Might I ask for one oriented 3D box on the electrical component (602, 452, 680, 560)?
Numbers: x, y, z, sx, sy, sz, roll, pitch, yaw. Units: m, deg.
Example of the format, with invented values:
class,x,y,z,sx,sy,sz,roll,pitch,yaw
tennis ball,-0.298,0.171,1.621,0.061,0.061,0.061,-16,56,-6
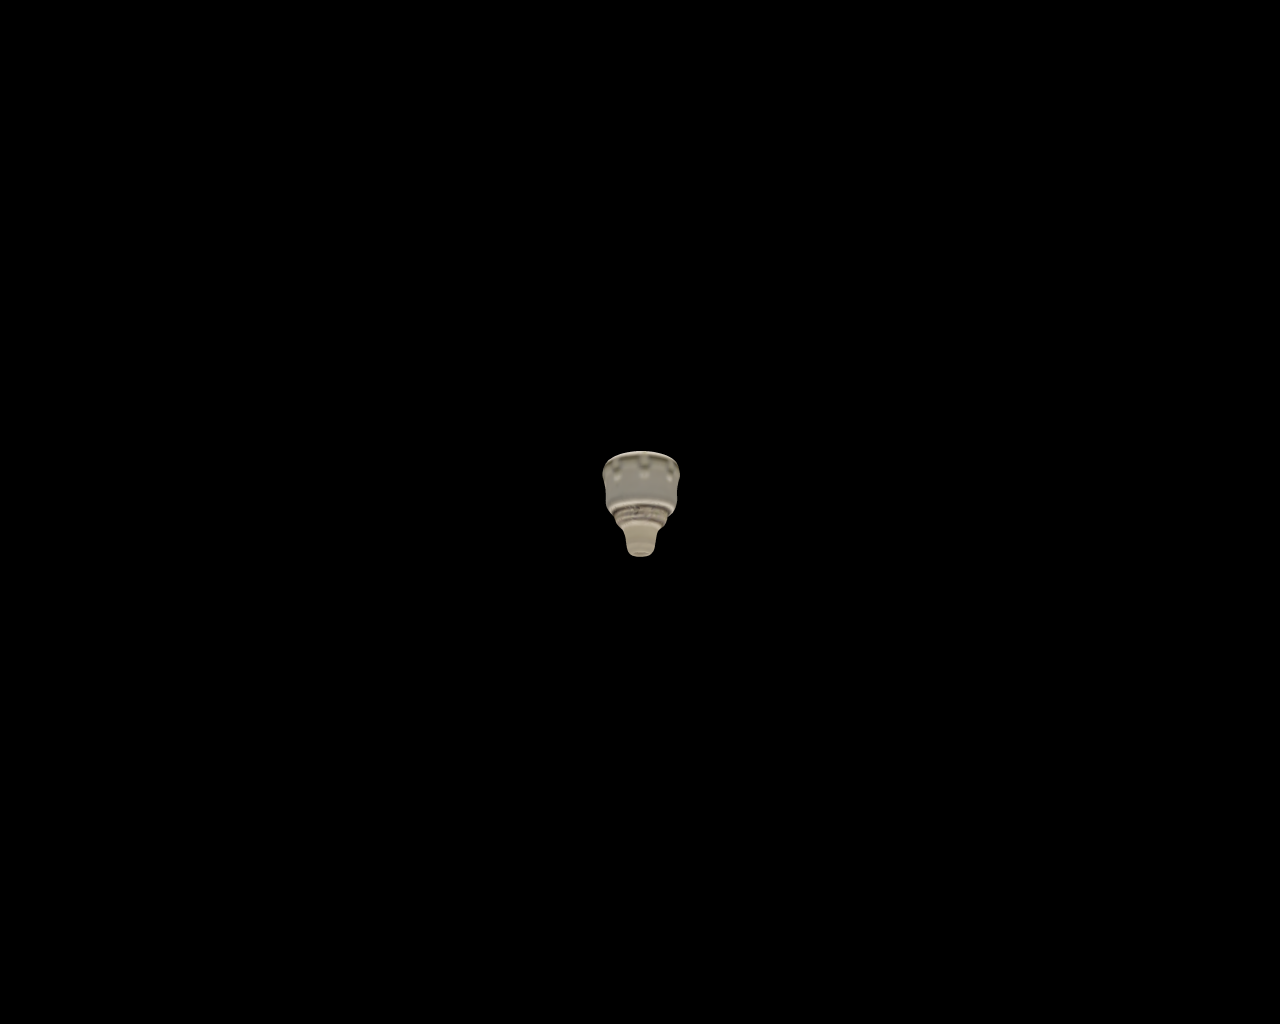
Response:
class,x,y,z,sx,sy,sz,roll,pitch,yaw
electrical component,0.001,-0.003,0.650,0.048,0.062,0.048,0,-19,0
